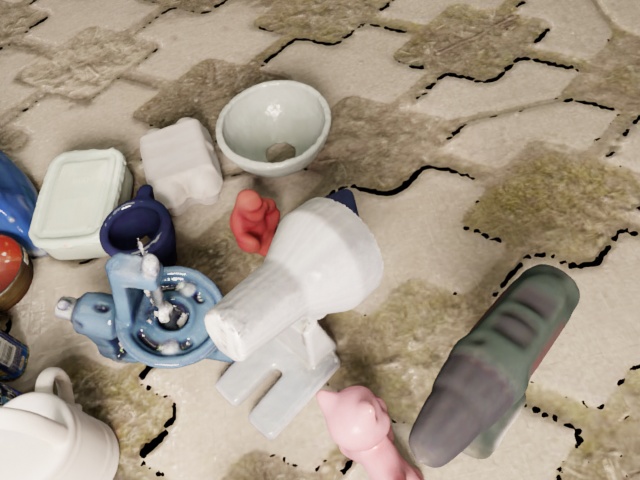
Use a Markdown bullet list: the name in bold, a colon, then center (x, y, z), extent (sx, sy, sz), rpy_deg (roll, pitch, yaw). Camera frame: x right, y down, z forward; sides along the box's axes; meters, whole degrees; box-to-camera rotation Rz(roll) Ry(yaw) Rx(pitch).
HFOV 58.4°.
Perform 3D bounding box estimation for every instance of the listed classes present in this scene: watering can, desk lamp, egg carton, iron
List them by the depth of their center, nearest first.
- **watering can**: center (-0.286, 0.212, 0.570), extent (0.101, 0.194, 0.172), rpy_deg (-23, 58, -6)
- **desk lamp**: center (-0.031, 0.083, 0.603), extent (0.117, 0.214, 0.203), rpy_deg (34, 69, 25)
- **iron**: center (-0.487, -0.083, 0.812), extent (0.257, 0.142, 0.119), rpy_deg (35, 69, 25)
- **egg carton**: center (-0.200, -0.108, 0.831), extent (0.107, 0.069, 0.150), rpy_deg (-20, 58, -5)

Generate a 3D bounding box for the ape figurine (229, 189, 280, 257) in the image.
- **ape figurine**: center (-0.088, -0.031, 0.754), extent (0.076, 0.092, 0.078), rpy_deg (36, 69, 26)

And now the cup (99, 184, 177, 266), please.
- **cup**: center (-0.226, -0.005, 0.755), extent (0.091, 0.095, 0.117), rpy_deg (-4, 58, 6)

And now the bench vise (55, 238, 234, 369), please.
- **bench vise**: center (-0.203, 0.082, 0.624), extent (0.207, 0.220, 0.121), rpy_deg (-12, 57, 1)

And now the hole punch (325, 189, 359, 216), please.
- **hole punch**: center (0.007, 0.003, 0.721), extent (0.101, 0.091, 0.108), rpy_deg (-10, 58, 2)

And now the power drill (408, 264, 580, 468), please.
- **power drill**: center (0.160, 0.137, 0.547), extent (0.075, 0.209, 0.230), rpy_deg (33, 68, 25)

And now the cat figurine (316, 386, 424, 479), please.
- **cat figurine**: center (0.051, 0.202, 0.576), extent (0.067, 0.118, 0.127), rpy_deg (-30, 59, -10)

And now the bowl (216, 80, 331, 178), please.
- **bowl**: center (-0.062, -0.149, 0.834), extent (0.167, 0.075, 0.167), rpy_deg (-3, 58, 6)
